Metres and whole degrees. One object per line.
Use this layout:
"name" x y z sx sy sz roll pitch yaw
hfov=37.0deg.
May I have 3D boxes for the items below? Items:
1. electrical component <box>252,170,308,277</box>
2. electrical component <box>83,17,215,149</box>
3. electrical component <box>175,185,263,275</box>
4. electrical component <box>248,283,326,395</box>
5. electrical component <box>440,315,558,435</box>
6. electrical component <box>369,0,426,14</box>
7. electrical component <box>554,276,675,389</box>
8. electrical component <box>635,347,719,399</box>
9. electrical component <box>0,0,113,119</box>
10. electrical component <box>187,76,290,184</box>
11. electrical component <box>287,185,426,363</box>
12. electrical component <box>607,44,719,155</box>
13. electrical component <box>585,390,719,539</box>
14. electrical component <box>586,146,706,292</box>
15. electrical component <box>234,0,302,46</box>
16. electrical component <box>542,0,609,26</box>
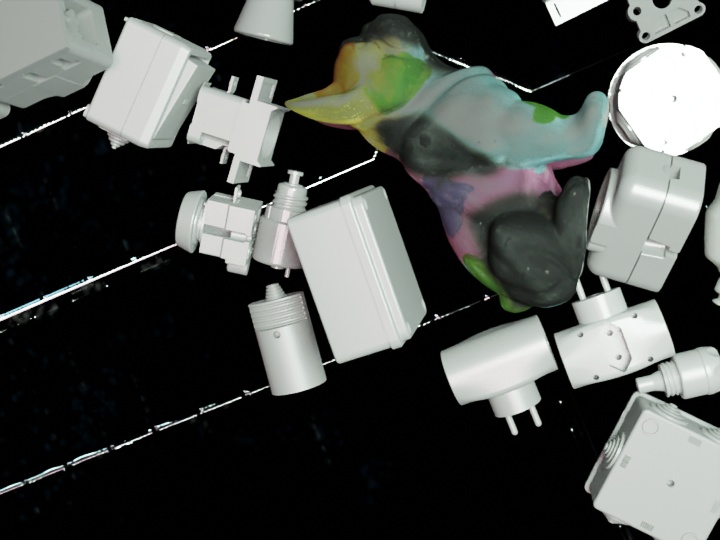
"electrical component" -0.056 -0.036 0.808 0.040 0.040 0.078 12 99 6
"electrical component" -0.156 -0.129 0.797 0.061 0.061 0.096 27 100 3
"electrical component" -0.107 -0.033 0.812 0.055 0.048 0.066 12 106 1
"electrical component" -0.056 0.050 0.818 0.043 0.043 0.081 -14 95 9
"electrical component" 0.110 0.083 0.801 0.077 0.043 0.079 -22 94 10
"electrical component" 0.055 -0.251 0.759 0.074 0.052 0.138 11 98 5
"electrical component" 0.179 0.037 0.786 0.077 0.043 0.079 -20 88 10
"electrical component" 0.233 0.078 0.787 0.061 0.035 0.035 -14 95 7
"electrical component" -0.275 -0.167 0.782 0.186 0.060 0.105 -19 78 23
"electrical component" -0.092 -0.108 0.803 0.064 0.042 0.081 18 99 8
"electrical component" 0.000 0.000 0.771 0.056 0.109 0.108 -18 95 12
"electrical component" 0.217 -0.119 0.756 0.080 0.051 0.080 1 97 7
"electrical component" 0.225 0.150 0.792 0.100 0.048 0.099 26 100 4
"electrical component" 0.195 -0.036 0.750 0.059 0.053 0.095 17 138 5
"electrical component" -0.065 -0.196 0.786 0.045 0.045 0.055 14 99 5
"electrical component" 0.137 -0.214 0.748 0.042 0.064 0.081 -25 94 10
